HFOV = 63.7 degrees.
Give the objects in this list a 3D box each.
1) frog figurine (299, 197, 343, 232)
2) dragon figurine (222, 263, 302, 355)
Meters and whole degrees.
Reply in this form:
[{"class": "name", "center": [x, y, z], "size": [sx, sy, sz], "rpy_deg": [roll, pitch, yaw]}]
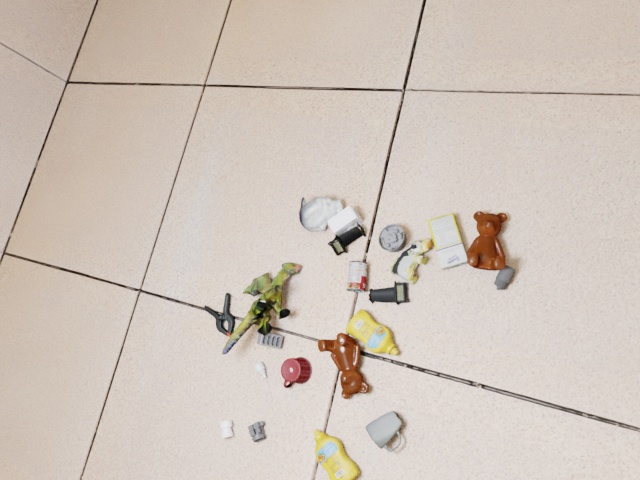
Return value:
[{"class": "frog figurine", "center": [0.006, -0.097, 1.931], "size": [0.159, 0.124, 0.135], "rpy_deg": [1, 108, 16]}, {"class": "dragon figurine", "center": [-0.228, 0.229, 1.924], "size": [0.410, 0.120, 0.246], "rpy_deg": [-39, 27, -1]}]
